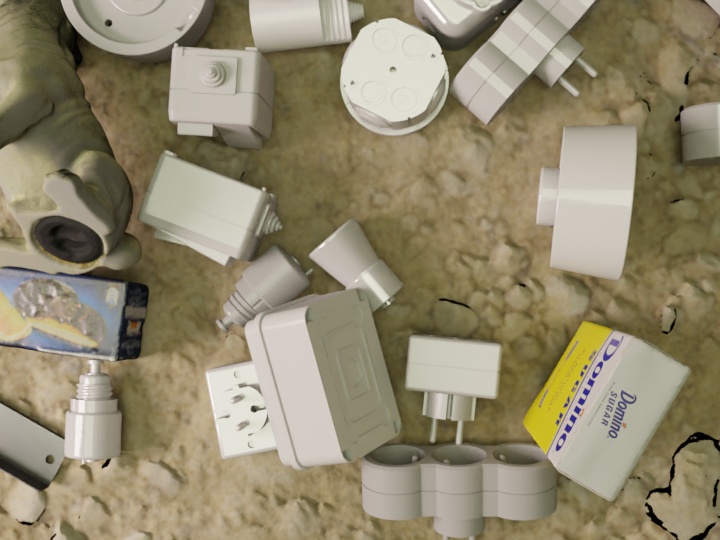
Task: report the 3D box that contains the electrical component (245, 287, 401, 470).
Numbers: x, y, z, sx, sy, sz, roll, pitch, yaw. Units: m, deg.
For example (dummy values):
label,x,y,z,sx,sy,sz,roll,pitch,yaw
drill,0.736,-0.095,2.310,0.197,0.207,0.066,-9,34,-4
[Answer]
label,x,y,z,sx,sy,sz,roll,pitch,yaw
electrical component,-0.026,0.075,0.754,0.057,0.078,0.113,-13,94,36

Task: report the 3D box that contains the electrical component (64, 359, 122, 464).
label,x,y,z,sx,sy,sz,roll,pitch,yaw
electrical component,-0.196,0.105,0.791,0.040,0.040,0.078,1,88,3

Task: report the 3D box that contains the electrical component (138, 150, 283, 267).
label,x,y,z,sx,sy,sz,roll,pitch,yaw
electrical component,-0.104,-0.039,0.780,0.096,0.062,0.061,21,89,4

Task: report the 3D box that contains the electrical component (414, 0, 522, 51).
label,x,y,z,sx,sy,sz,roll,pitch,yaw
electrical component,0.087,-0.209,0.776,0.095,0.059,0.053,-39,86,1

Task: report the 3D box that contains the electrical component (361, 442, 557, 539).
label,x,y,z,sx,sy,sz,roll,pitch,yaw
electrical component,0.071,0.166,0.768,0.138,0.052,0.073,-1,101,4

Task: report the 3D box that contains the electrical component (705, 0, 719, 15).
label,x,y,z,sx,sy,sz,roll,pitch,yaw
electrical component,0.297,-0.216,0.736,0.105,0.060,0.186,-36,75,-9

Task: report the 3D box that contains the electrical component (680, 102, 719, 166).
label,x,y,z,sx,sy,sz,roll,pitch,yaw
electrical component,0.300,-0.080,0.763,0.138,0.052,0.073,-2,88,3

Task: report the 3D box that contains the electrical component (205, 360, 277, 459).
label,x,y,z,sx,sy,sz,roll,pitch,yaw
electrical component,-0.082,0.099,0.767,0.047,0.077,0.065,-12,87,3

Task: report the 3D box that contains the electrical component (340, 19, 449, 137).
label,x,y,z,sx,sy,sz,roll,pitch,yaw
electrical component,0.025,-0.140,0.782,0.080,0.051,0.080,0,88,3

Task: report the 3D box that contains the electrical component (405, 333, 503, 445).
label,x,y,z,sx,sy,sz,roll,pitch,yaw
electrical component,0.065,0.087,0.774,0.066,0.047,0.076,6,89,4

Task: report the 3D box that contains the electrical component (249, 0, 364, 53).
label,x,y,z,sx,sy,sz,roll,pitch,yaw
electrical component,-0.038,-0.186,0.790,0.081,0.043,0.043,-6,88,3

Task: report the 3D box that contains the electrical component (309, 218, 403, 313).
label,x,y,z,sx,sy,sz,roll,pitch,yaw
electrical component,0.000,0.000,0.784,0.044,0.044,0.065,-41,91,1

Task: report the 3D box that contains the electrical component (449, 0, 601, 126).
label,x,y,z,sx,sy,sz,roll,pitch,yaw
electrical component,0.137,-0.157,0.775,0.074,0.052,0.138,42,90,4

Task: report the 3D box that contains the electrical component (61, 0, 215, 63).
label,x,y,z,sx,sy,sz,roll,pitch,yaw
electrical component,-0.158,-0.204,0.789,0.108,0.060,0.108,0,88,3

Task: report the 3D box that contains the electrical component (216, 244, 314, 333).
label,x,y,z,sx,sy,sz,roll,pitch,yaw
electrical component,-0.073,0.016,0.787,0.078,0.040,0.040,-42,86,1

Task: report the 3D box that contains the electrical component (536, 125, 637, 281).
label,x,y,z,sx,sy,sz,roll,pitch,yaw
electrical component,0.154,-0.049,0.746,0.060,0.108,0.108,6,88,10

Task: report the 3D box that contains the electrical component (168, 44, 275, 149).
label,x,y,z,sx,sy,sz,roll,pitch,yaw
electrical component,-0.098,-0.122,0.765,0.062,0.096,0.061,4,90,3
